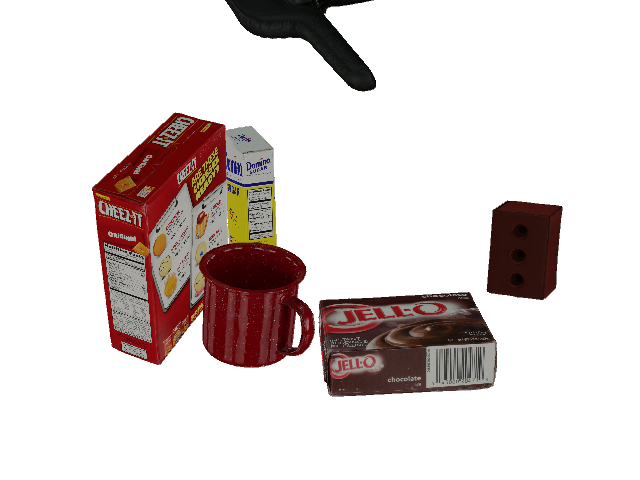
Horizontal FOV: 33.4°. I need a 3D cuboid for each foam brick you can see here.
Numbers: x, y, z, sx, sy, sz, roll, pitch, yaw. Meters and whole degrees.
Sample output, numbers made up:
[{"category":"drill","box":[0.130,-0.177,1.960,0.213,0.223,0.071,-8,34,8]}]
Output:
[{"category":"foam brick","box":[0.181,0.008,0.944,0.053,0.078,0.051,7,16,23]}]

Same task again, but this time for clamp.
[{"category":"clamp","box":[0.000,-0.191,0.831,0.172,0.120,0.039,30,-26,20]}]

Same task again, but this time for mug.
[{"category":"mug","box":[-0.052,0.062,0.934,0.117,0.081,0.093,23,31,31]}]

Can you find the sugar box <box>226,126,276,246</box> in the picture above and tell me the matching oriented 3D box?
[{"category":"sugar box","box":[-0.087,-0.042,1.310,0.048,0.176,0.093,-12,26,-17]}]

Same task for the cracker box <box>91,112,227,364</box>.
[{"category":"cracker box","box":[-0.165,-0.003,1.133,0.072,0.214,0.164,16,40,18]}]

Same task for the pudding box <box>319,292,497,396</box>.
[{"category":"pudding box","box":[0.057,0.069,0.731,0.113,0.039,0.090,-1,19,-3]}]
